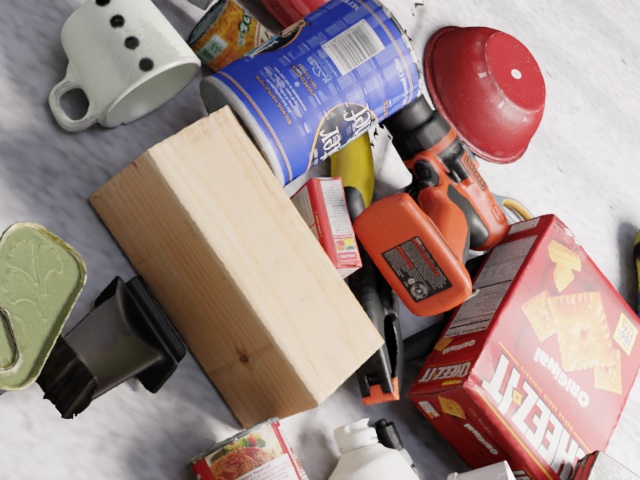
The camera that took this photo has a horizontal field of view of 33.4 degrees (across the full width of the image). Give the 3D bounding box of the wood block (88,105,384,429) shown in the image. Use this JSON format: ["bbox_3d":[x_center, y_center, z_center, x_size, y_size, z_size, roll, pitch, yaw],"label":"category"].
[{"bbox_3d":[-0.060,0.022,0.768,0.090,0.091,0.206,-38,97,-44],"label":"wood block"}]

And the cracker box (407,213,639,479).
[{"bbox_3d":[0.188,0.106,0.914,0.164,0.072,0.213,49,51,-17],"label":"cracker box"}]

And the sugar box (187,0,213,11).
[{"bbox_3d":[-0.095,-0.276,0.905,0.093,0.048,0.176,31,52,-3],"label":"sugar box"}]

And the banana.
[{"bbox_3d":[0.016,-0.086,0.926,0.069,0.037,0.198,25,53,-44],"label":"banana"}]

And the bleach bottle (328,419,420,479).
[{"bbox_3d":[0.055,0.256,0.778,0.102,0.068,0.251,-4,70,-44],"label":"bleach bottle"}]

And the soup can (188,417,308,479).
[{"bbox_3d":[-0.036,0.180,0.720,0.068,0.069,0.102,-17,75,-45],"label":"soup can"}]

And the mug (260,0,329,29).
[{"bbox_3d":[-0.018,-0.237,0.947,0.081,0.093,0.117,47,17,-21],"label":"mug"}]

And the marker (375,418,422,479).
[{"bbox_3d":[0.075,0.199,0.854,0.020,0.020,0.121,-24,86,-46],"label":"marker"}]

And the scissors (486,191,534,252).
[{"bbox_3d":[0.148,-0.035,1.038,0.201,0.016,0.096,34,50,-25],"label":"scissors"}]

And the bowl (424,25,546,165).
[{"bbox_3d":[0.184,-0.162,1.107,0.161,0.055,0.162,19,58,-34],"label":"bowl"}]

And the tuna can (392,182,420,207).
[{"bbox_3d":[0.095,-0.011,0.965,0.086,0.034,0.086,20,57,-34],"label":"tuna can"}]

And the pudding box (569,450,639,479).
[{"bbox_3d":[0.237,0.231,0.823,0.113,0.039,0.090,34,56,1],"label":"pudding box"}]

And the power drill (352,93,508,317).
[{"bbox_3d":[0.085,-0.039,0.874,0.184,0.057,0.187,52,31,-14],"label":"power drill"}]

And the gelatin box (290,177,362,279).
[{"bbox_3d":[-0.006,0.001,0.829,0.030,0.089,0.073,-4,72,-28],"label":"gelatin box"}]

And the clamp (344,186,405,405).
[{"bbox_3d":[0.047,0.053,0.861,0.120,0.039,0.171,32,49,-56],"label":"clamp"}]

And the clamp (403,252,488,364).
[{"bbox_3d":[0.146,0.093,0.957,0.164,0.036,0.209,48,50,-16],"label":"clamp"}]

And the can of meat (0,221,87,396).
[{"bbox_3d":[-0.196,0.050,0.637,0.057,0.084,0.102,37,49,-23],"label":"can of meat"}]

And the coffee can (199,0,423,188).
[{"bbox_3d":[-0.007,-0.115,0.821,0.140,0.103,0.103,-35,95,-13],"label":"coffee can"}]
